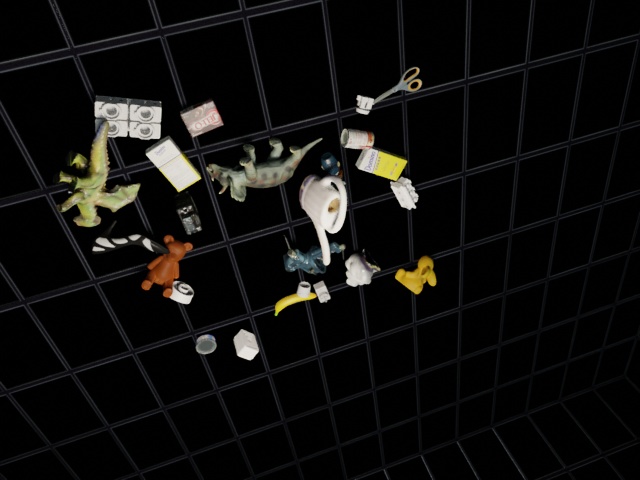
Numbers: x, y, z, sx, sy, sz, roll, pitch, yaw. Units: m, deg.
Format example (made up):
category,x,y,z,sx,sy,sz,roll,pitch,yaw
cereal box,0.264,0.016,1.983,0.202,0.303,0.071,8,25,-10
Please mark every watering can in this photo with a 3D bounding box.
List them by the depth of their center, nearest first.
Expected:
category,x,y,z,sx,sy,sz,roll,pitch,yaw
watering can,0.006,-0.095,1.891,0.104,0.228,0.340,-10,128,-35

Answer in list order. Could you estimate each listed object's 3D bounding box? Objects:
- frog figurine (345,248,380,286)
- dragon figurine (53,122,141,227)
category,x,y,z,sx,sy,sz,roll,pitch,yaw
frog figurine,0.157,0.133,2.173,0.137,0.124,0.157,45,113,-3
dragon figurine,-0.694,-0.185,1.653,0.406,0.124,0.241,-45,149,19
